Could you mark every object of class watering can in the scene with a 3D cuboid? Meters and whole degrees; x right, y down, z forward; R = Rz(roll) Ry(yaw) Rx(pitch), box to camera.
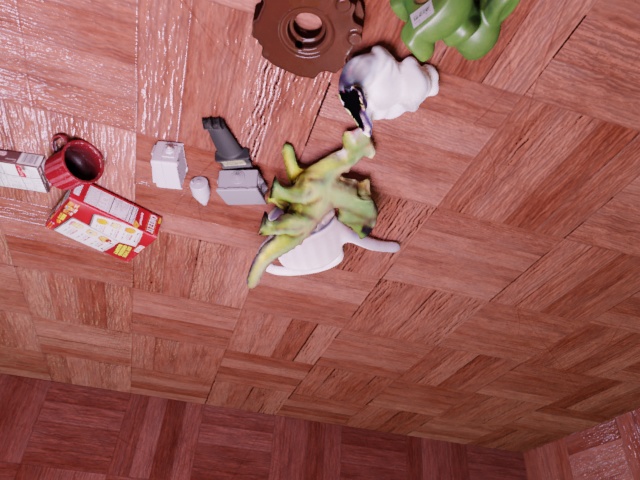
[{"bbox_3d":[0.013,-0.006,1.209,0.347,0.106,0.219,-12,139,0],"label":"watering can"}]

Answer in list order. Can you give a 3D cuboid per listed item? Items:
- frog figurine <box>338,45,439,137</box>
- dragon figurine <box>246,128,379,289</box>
[{"bbox_3d":[0.116,-0.265,0.867,0.160,0.125,0.134,-34,130,-9],"label":"frog figurine"},{"bbox_3d":[0.003,-0.053,1.056,0.242,0.125,0.402,12,117,-10],"label":"dragon figurine"}]
